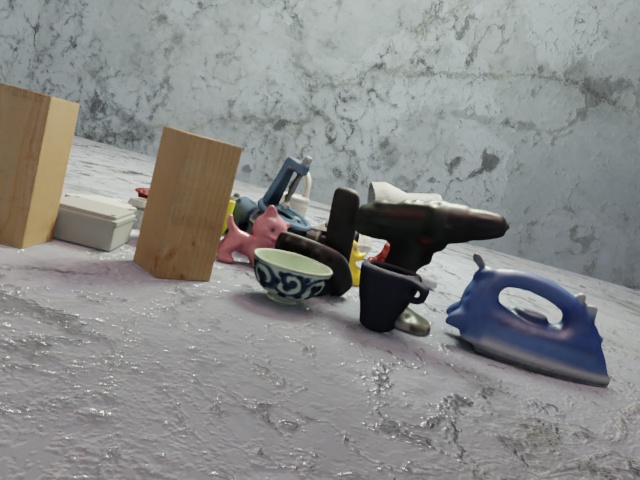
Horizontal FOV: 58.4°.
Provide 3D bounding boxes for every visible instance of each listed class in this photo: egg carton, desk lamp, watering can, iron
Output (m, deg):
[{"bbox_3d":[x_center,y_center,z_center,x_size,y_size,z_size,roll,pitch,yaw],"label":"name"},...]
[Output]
[{"bbox_3d":[0.059,0.000,1.493,0.149,0.069,0.107,20,9,31],"label":"egg carton"},{"bbox_3d":[0.189,-0.017,1.321,0.203,0.213,0.118,14,8,-7],"label":"desk lamp"},{"bbox_3d":[-0.080,-0.099,1.463,0.101,0.194,0.173,16,8,5],"label":"watering can"},{"bbox_3d":[0.329,0.118,0.878,0.258,0.141,0.119,16,8,10],"label":"iron"}]

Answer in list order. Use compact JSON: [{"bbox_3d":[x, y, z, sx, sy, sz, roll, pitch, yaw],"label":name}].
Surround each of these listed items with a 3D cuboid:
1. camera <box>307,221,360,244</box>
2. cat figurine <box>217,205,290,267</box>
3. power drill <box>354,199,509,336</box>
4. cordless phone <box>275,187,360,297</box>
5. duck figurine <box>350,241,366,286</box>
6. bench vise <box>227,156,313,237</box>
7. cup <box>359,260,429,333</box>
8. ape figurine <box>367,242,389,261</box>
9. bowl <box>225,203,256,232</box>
[{"bbox_3d":[0.011,0.004,1.244,0.137,0.101,0.143,15,7,2],"label":"camera"},{"bbox_3d":[-0.115,-0.011,1.041,0.128,0.118,0.067,12,8,-21],"label":"cat figurine"},{"bbox_3d":[0.153,0.034,0.891,0.229,0.208,0.076,18,8,19],"label":"power drill"},{"bbox_3d":[0.000,-0.007,0.981,0.147,0.185,0.094,20,9,32],"label":"cordless phone"},{"bbox_3d":[0.041,0.036,1.124,0.104,0.086,0.077,15,7,-2],"label":"duck figurine"},{"bbox_3d":[-0.102,-0.078,1.168,0.207,0.220,0.122,16,8,11],"label":"bench vise"},{"bbox_3d":[0.102,0.089,0.824,0.092,0.095,0.117,8,10,-42],"label":"cup"},{"bbox_3d":[0.143,0.045,1.236,0.077,0.092,0.076,19,9,30],"label":"ape figurine"},{"bbox_3d":[-0.196,-0.053,1.357,0.167,0.075,0.167,15,7,-2],"label":"bowl"}]
